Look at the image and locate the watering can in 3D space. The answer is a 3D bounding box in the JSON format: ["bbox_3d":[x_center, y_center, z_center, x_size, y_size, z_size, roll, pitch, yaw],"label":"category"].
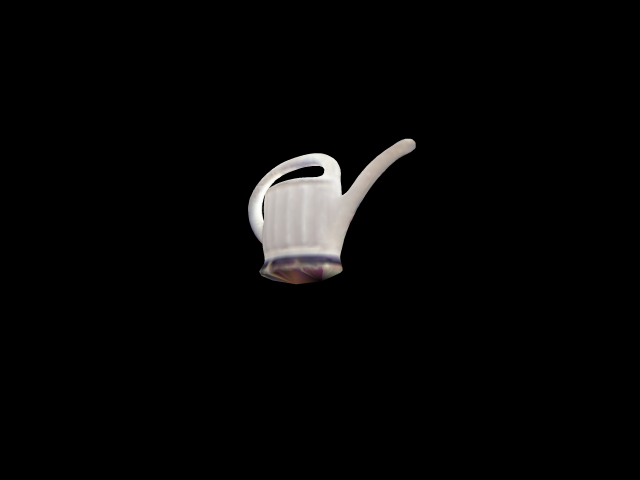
[{"bbox_3d":[0.003,-0.043,0.850,0.346,0.227,0.103,-9,-15,38],"label":"watering can"}]
